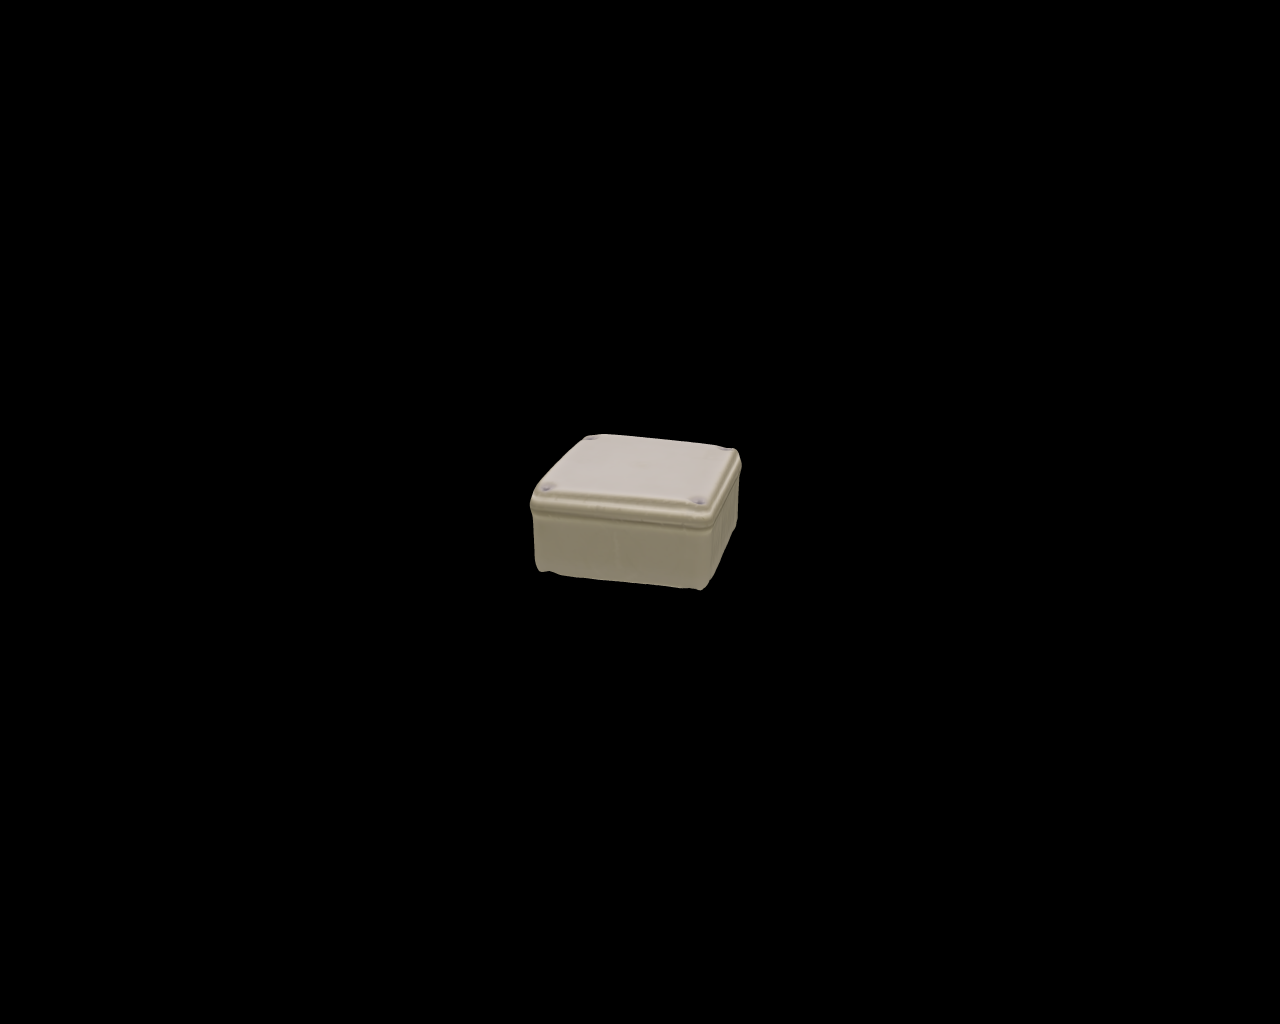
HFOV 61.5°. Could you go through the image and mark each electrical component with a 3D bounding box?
[{"bbox_3d":[0.001,-0.003,0.650,0.109,0.056,0.109,6,24,14],"label":"electrical component"}]
